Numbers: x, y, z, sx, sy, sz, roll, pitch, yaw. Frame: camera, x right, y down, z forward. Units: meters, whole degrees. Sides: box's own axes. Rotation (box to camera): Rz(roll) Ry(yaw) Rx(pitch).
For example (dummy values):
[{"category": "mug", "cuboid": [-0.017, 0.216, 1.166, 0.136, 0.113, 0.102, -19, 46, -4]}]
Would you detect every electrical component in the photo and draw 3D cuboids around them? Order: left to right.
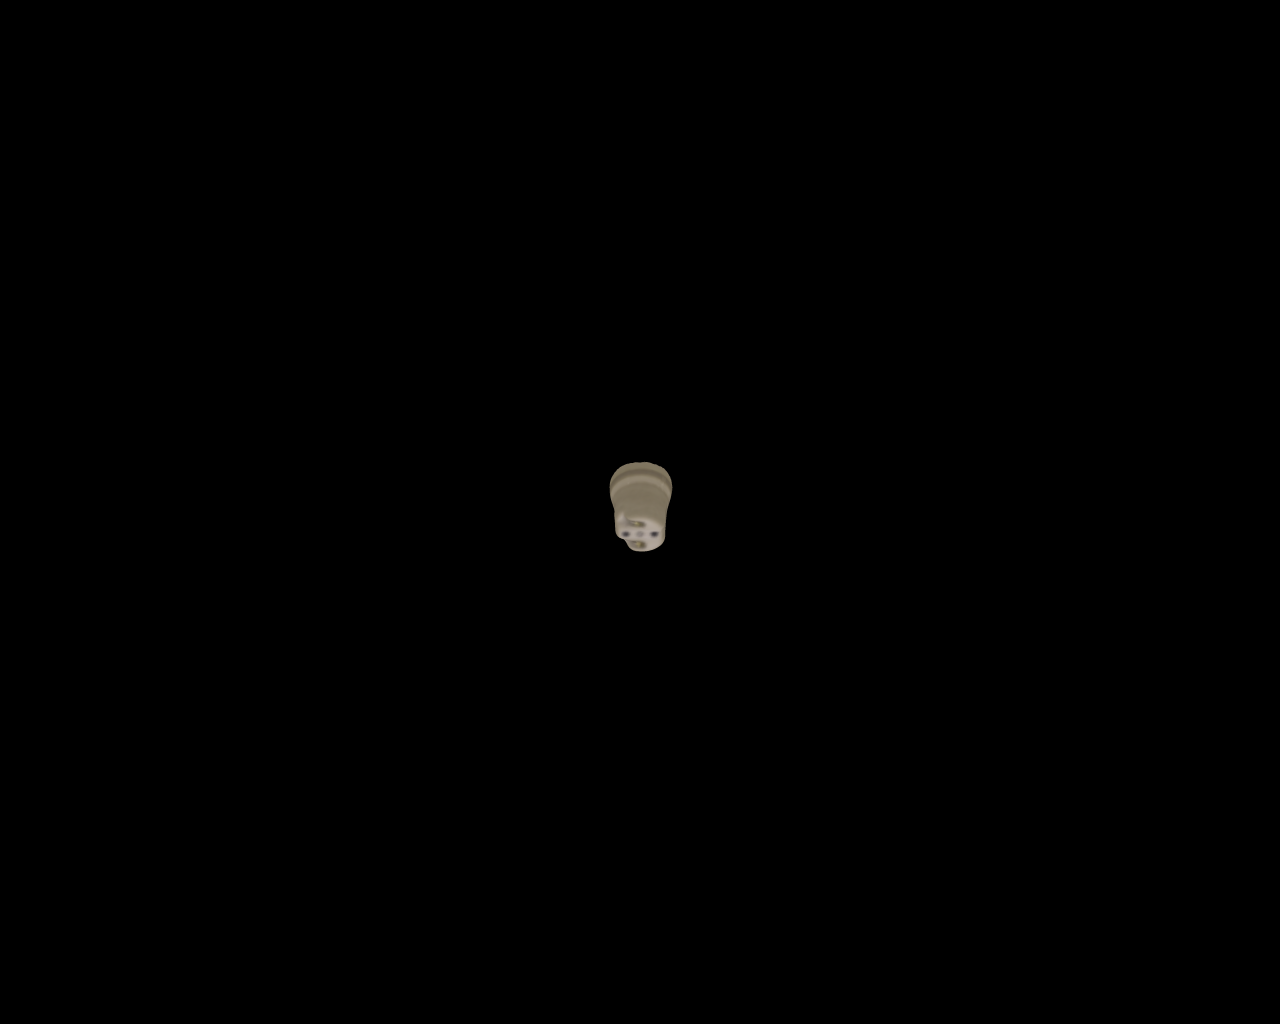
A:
[{"category": "electrical component", "cuboid": [0.001, -0.003, 0.650, 0.040, 0.046, 0.040, 0, -43, 0]}]
